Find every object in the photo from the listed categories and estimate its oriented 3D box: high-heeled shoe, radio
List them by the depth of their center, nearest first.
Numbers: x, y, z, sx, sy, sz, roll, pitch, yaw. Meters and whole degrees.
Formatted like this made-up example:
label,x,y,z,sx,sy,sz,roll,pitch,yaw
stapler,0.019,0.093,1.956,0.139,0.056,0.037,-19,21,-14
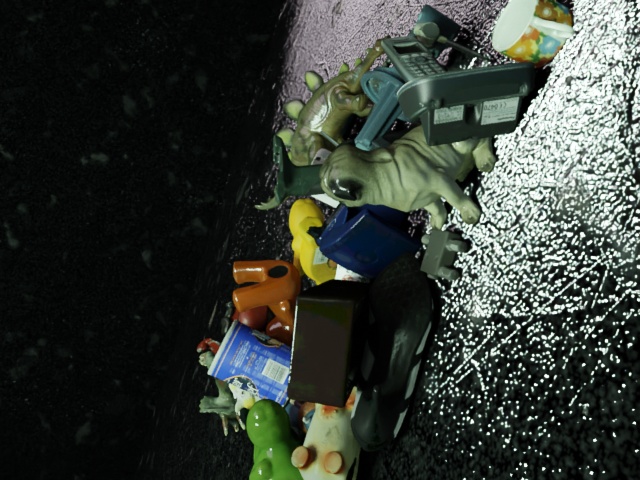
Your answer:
label,x,y,z,sx,sy,sz,roll,pitch,yaw
high-heeled shoe,0.096,0.145,0.705,0.145,0.086,0.249,84,-156,-49
radio,0.022,0.125,0.709,0.229,0.073,0.131,-1,-83,-77

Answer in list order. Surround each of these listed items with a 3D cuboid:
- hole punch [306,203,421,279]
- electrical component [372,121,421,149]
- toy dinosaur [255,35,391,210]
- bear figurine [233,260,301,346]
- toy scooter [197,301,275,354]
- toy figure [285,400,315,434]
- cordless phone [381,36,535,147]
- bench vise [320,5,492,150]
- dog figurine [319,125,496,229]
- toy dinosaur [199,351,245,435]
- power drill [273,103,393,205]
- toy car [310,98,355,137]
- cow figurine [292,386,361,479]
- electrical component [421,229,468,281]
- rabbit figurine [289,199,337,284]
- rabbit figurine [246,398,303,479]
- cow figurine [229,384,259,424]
label,x,y,z,sx,sy,sz,roll,pitch,yaw
hole punch,0.069,0.000,0.779,0.115,0.142,0.092,-54,28,17
electrical component,0.104,-0.111,0.755,0.048,0.119,0.074,48,163,53
toy dinosaur,-0.003,-0.209,1.088,0.471,0.105,0.199,-55,48,25
bear figurine,-0.079,0.133,0.988,0.120,0.132,0.195,-103,4,-53
toy scooter,-0.159,0.182,1.028,0.075,0.135,0.184,-39,35,56
toy figure,-0.016,0.282,0.861,0.058,0.064,0.154,-67,16,-13
cordless phone,0.157,-0.205,0.656,0.184,0.147,0.088,-107,9,-45
bench vise,0.116,-0.218,0.809,0.240,0.129,0.224,-56,10,-5
dog figurine,0.105,-0.108,0.668,0.121,0.190,0.172,148,137,-63
toy dinosaur,-0.171,0.266,1.245,0.404,0.131,0.192,-62,34,18
power drill,0.024,-0.131,0.899,0.086,0.207,0.232,132,138,-71
toy car,0.017,-0.278,1.196,0.109,0.103,0.161,-98,29,-50
cow figurine,0.014,0.300,0.705,0.127,0.086,0.195,68,-152,-41
electrical component,0.152,0.019,0.682,0.094,0.021,0.063,-157,83,-71
rabbit figurine,-0.002,-0.003,0.991,0.173,0.122,0.162,-125,29,-42
rabbit figurine,-0.055,0.321,0.815,0.159,0.121,0.170,110,140,-75
cow figurine,-0.143,0.331,1.094,0.167,0.068,0.098,85,170,-60
